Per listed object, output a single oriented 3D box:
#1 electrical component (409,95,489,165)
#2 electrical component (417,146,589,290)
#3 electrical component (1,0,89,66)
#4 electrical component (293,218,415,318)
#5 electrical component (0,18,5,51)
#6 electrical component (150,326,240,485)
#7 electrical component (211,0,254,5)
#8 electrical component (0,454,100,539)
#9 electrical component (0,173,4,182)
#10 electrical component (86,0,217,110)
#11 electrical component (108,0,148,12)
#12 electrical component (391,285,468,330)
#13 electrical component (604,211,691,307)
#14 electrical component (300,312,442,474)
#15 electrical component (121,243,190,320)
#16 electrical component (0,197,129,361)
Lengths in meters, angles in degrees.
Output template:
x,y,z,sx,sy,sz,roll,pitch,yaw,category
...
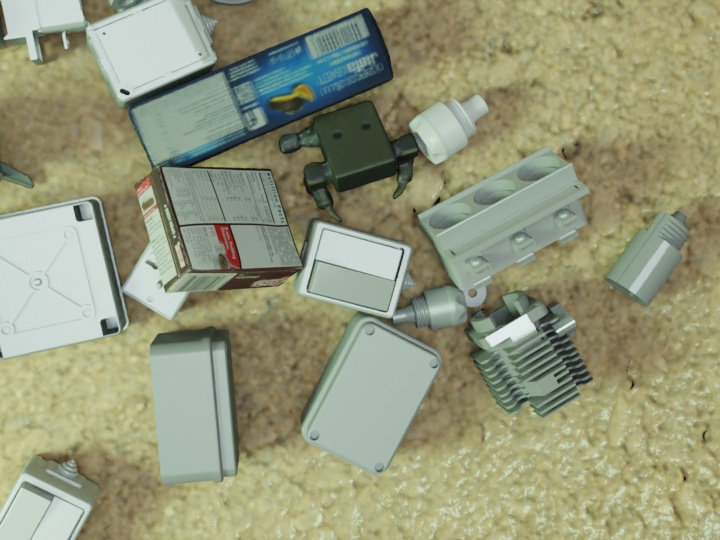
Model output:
x,y,z,sx,sy,sz,roll,pitch,yaw,category
0.074,-0.118,0.871,0.062,0.043,0.043,-35,99,-5,electrical component
0.118,-0.040,0.872,0.121,0.078,0.063,-28,120,-4,electrical component
-0.242,-0.201,0.822,0.064,0.042,0.081,-11,97,-10,electrical component
0.000,0.000,0.862,0.096,0.061,0.061,15,93,-9,electrical component
-0.321,-0.184,0.802,0.096,0.062,0.061,-10,96,-7,electrical component
-0.128,0.105,0.846,0.057,0.078,0.113,-5,96,-4,electrical component
-0.100,-0.248,0.831,0.080,0.051,0.080,-1,95,-7,electrical component
-0.250,0.194,0.846,0.062,0.061,0.096,29,91,-9,electrical component
-0.368,-0.072,0.773,0.186,0.105,0.060,-6,109,-4,electrical component
-0.155,-0.171,0.829,0.096,0.061,0.061,-26,96,-12,electrical component
-0.172,-0.238,0.815,0.058,0.078,0.057,-21,80,-37,electrical component
0.056,0.033,0.886,0.061,0.035,0.035,-11,97,-4,electrical component
0.247,-0.014,0.903,0.043,0.043,0.081,36,90,-9,electrical component
0.008,0.099,0.874,0.078,0.057,0.113,28,91,-9,electrical component
-0.149,0.001,0.834,0.047,0.077,0.065,32,90,-9,electrical component
-0.245,0.007,0.833,0.109,0.056,0.108,-12,97,-6,electrical component
